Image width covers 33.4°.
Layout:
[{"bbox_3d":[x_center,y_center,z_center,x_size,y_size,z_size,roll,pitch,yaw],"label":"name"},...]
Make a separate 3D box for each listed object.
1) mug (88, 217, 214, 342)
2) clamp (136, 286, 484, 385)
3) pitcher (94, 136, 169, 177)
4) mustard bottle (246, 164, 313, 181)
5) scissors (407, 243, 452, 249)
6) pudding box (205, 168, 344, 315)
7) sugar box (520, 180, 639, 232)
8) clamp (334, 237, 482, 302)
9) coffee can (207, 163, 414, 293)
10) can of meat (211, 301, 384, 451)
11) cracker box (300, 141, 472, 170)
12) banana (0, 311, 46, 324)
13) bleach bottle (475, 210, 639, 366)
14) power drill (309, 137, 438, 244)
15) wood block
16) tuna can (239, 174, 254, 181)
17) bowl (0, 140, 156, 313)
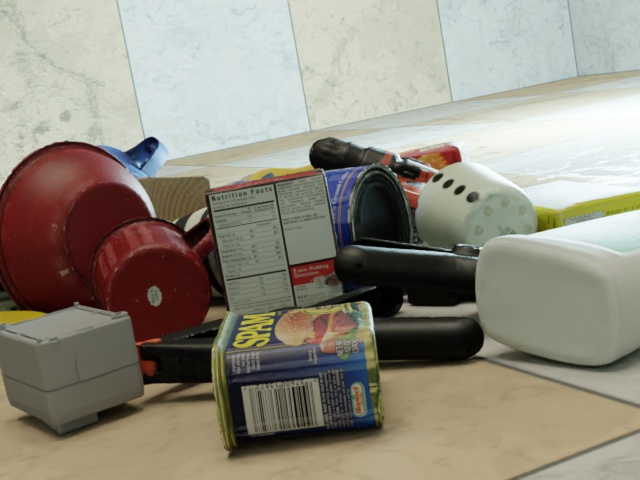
[{"bbox_3d":[-0.121,0.027,0.828,0.117,0.093,0.081,-40,18,-5],"label":"mug"},{"bbox_3d":[-0.010,0.063,0.679,0.209,0.036,0.165,-10,8,-20],"label":"clamp"},{"bbox_3d":[-0.261,-0.054,1.362,0.144,0.149,0.243,-1,9,-18],"label":"pitcher"},{"bbox_3d":[-0.029,-0.031,1.096,0.191,0.096,0.058,-16,-18,-28],"label":"mustard bottle"},{"bbox_3d":[0.147,0.012,0.788,0.202,0.016,0.096,12,15,39],"label":"scissors"},{"bbox_3d":[-0.032,0.010,0.785,0.090,0.113,0.039,-10,5,-1],"label":"pudding box"},{"bbox_3d":[0.212,-0.021,0.926,0.093,0.048,0.176,-12,6,-11],"label":"sugar box"},{"bbox_3d":[0.090,0.022,0.699,0.172,0.039,0.120,5,9,15],"label":"clamp"},{"bbox_3d":[-0.008,-0.005,0.877,0.141,0.103,0.102,-5,10,32],"label":"coffee can"},{"bbox_3d":[-0.010,0.070,0.579,0.084,0.057,0.102,-7,10,2],"label":"can of meat"},{"bbox_3d":[0.068,-0.065,1.245,0.214,0.072,0.164,-8,5,12],"label":"cracker box"},{"bbox_3d":[-0.269,0.080,0.856,0.198,0.037,0.069,-4,9,36],"label":"banana"},{"bbox_3d":[0.216,0.010,0.671,0.250,0.068,0.103,-16,19,-39],"label":"bleach bottle"},{"bbox_3d":[0.064,-0.045,1.010,0.184,0.057,0.187,19,18,5],"label":"power drill"},{"bbox_3d":[-0.205,-0.009,1.080,0.090,0.090,0.207,-5,0,-43],"label":"wood block"},{"bbox_3d":[-0.059,-0.030,1.145,0.085,0.086,0.034,-16,10,-34],"label":"tuna can"},{"bbox_3d":[-0.190,-0.004,0.891,0.055,0.162,0.161,1,14,44],"label":"bowl"}]
